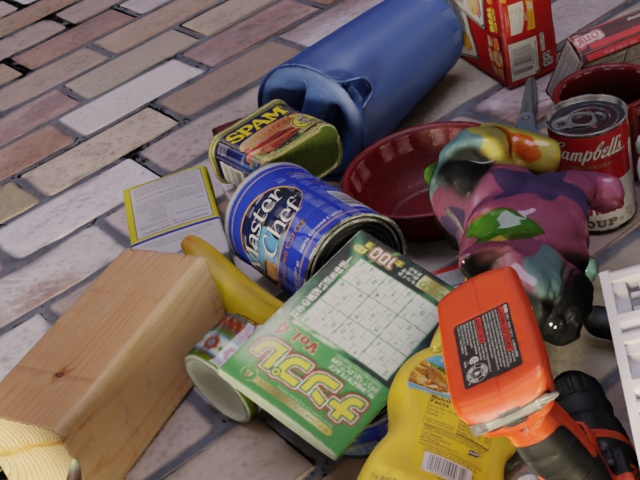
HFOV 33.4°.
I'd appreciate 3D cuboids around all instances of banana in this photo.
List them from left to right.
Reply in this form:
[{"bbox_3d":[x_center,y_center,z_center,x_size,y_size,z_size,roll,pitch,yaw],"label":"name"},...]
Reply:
[{"bbox_3d":[-0.054,0.050,0.912,0.037,0.069,0.198,-26,32,-30],"label":"banana"}]

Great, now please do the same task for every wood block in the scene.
[{"bbox_3d":[-0.169,0.105,0.867,0.091,0.090,0.205,6,39,30],"label":"wood block"}]

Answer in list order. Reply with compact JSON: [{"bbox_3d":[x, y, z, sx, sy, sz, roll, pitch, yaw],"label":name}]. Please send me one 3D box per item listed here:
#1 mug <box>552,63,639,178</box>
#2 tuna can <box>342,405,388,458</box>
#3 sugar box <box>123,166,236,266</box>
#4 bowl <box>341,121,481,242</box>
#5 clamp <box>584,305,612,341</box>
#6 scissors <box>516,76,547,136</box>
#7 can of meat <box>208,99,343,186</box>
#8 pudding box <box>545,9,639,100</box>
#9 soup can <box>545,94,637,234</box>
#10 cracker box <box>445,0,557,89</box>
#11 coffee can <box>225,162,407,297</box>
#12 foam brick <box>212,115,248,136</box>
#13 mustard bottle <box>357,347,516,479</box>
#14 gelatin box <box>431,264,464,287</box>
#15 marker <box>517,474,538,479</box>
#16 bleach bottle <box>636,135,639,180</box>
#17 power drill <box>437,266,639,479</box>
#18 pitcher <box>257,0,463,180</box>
[{"bbox_3d":[0.273,-0.102,0.973,0.093,0.081,0.117,-35,37,-26],"label":"mug"},{"bbox_3d":[0.032,0.122,0.799,0.086,0.034,0.086,-12,33,8],"label":"tuna can"},{"bbox_3d":[-0.140,-0.005,1.058,0.093,0.048,0.176,-18,36,-2],"label":"sugar box"},{"bbox_3d":[0.104,-0.047,0.994,0.162,0.055,0.162,-12,33,8],"label":"bowl"},{"bbox_3d":[0.290,0.061,0.767,0.120,0.039,0.172,-38,41,-20],"label":"clamp"},{"bbox_3d":[0.192,-0.112,1.086,0.096,0.016,0.201,-14,33,6],"label":"scissors"},{"bbox_3d":[-0.041,-0.084,1.024,0.102,0.057,0.084,-34,39,-25],"label":"can of meat"},{"bbox_3d":[0.280,-0.175,1.055,0.090,0.113,0.039,-21,69,-7],"label":"pudding box"},{"bbox_3d":[0.234,-0.065,0.917,0.068,0.102,0.068,-12,33,8],"label":"soup can"},{"bbox_3d":[0.182,-0.289,1.217,0.072,0.164,0.214,-22,33,-11],"label":"cracker box"},{"bbox_3d":[-0.006,0.001,0.932,0.102,0.103,0.140,-31,35,-20],"label":"coffee can"},{"bbox_3d":[-0.073,-0.082,1.110,0.051,0.078,0.053,-21,34,-9],"label":"foam brick"},{"bbox_3d":[0.090,0.126,0.729,0.096,0.058,0.191,23,41,3],"label":"mustard bottle"},{"bbox_3d":[0.098,0.061,0.862,0.073,0.030,0.089,-17,33,-2],"label":"gelatin box"},{"bbox_3d":[0.138,0.195,0.656,0.020,0.020,0.121,-13,34,7],"label":"marker"},{"bbox_3d":[0.329,-0.031,0.813,0.102,0.068,0.251,-27,33,-4],"label":"bleach bottle"},{"bbox_3d":[0.141,0.104,0.639,0.057,0.187,0.184,-31,31,17],"label":"power drill"},{"bbox_3d":[0.047,-0.176,1.161,0.149,0.145,0.242,22,45,27],"label":"pitcher"}]
